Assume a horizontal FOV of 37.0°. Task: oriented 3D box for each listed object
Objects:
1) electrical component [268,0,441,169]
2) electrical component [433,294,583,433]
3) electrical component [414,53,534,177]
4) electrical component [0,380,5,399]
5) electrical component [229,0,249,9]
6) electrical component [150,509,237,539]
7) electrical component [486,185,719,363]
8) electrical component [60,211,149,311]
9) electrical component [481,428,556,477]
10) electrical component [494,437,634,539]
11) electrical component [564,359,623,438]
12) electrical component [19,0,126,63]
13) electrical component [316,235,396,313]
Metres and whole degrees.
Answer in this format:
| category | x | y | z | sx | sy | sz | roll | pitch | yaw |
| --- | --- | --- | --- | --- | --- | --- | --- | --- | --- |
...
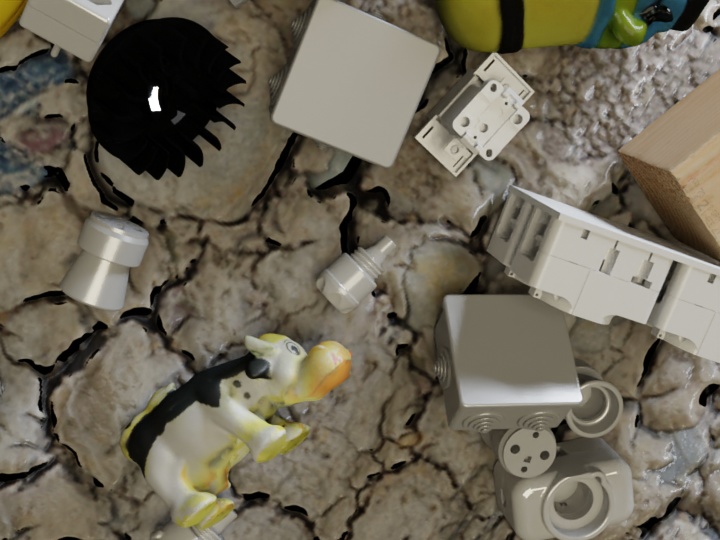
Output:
| category | x | y | z | sx | sy | sz | roll | pitch | yaw |
| --- | --- | --- | --- | --- | --- | --- | --- | --- | --- |
| electrical component | -0.007 | -0.126 | 0.720 | 0.100 | 0.048 | 0.099 | 20 | 100 | -15 |
| electrical component | 0.103 | 0.067 | 0.770 | 0.100 | 0.099 | 0.048 | 0 | 148 | -11 |
| electrical component | 0.082 | -0.105 | 0.735 | 0.042 | 0.064 | 0.081 | 41 | 94 | -18 |
| electrical component | -0.293 | 0.069 | 0.718 | 0.100 | 0.048 | 0.099 | -8 | 106 | -8 |
| electrical component | -0.078 | -0.208 | 0.671 | 0.051 | 0.080 | 0.080 | -34 | 108 | 5 |
| electrical component | -0.119 | 0.194 | 0.786 | 0.062 | 0.048 | 0.048 | -40 | 108 | -8 |
| electrical component | 0.194 | 0.006 | 0.763 | 0.186 | 0.105 | 0.060 | 18 | 101 | -14 |
| electrical component | -0.171 | -0.006 | 0.723 | 0.045 | 0.045 | 0.055 | 21 | 99 | -15 |
| electrical component | 0.118 | 0.125 | 0.806 | 0.045 | 0.055 | 0.045 | -3 | 105 | -10 |
| electrical component | 0.157 | 0.169 | 0.823 | 0.095 | 0.059 | 0.053 | -10 | 106 | -8 |
| electrical component | 0.166 | 0.095 | 0.807 | 0.045 | 0.055 | 0.045 | -3 | 104 | -10 |
| electrical component | -0.177 | -0.164 | 0.671 | 0.047 | 0.083 | 0.075 | 28 | 136 | -16 |
| electrical component | 0.000 | 0.000 | 0.762 | 0.061 | 0.035 | 0.035 | -43 | 108 | 0 |
